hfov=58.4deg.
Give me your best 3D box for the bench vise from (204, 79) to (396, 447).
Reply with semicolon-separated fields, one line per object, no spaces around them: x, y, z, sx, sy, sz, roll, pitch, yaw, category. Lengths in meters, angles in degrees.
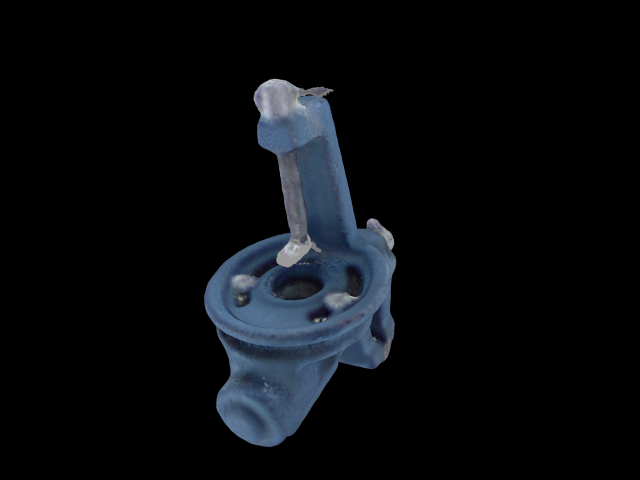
-0.008;0.001;0.402;0.121;0.220;0.207;3;16;10;bench vise
